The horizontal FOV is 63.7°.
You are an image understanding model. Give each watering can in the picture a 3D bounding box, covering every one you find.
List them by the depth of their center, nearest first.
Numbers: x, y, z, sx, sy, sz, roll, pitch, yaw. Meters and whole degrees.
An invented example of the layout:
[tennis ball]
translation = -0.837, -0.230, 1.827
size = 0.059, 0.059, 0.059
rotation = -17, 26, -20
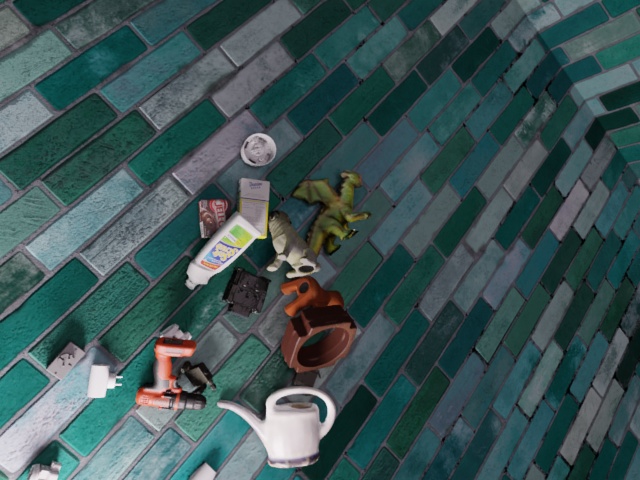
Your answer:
[watering can]
translation = -0.120, 0.544, 1.491
size = 0.348, 0.103, 0.226
rotation = -1, 83, -15

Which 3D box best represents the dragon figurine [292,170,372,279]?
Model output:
[dragon figurine]
translation = 0.005, -0.084, 1.667
size = 0.415, 0.120, 0.244
rotation = -38, 83, -21
